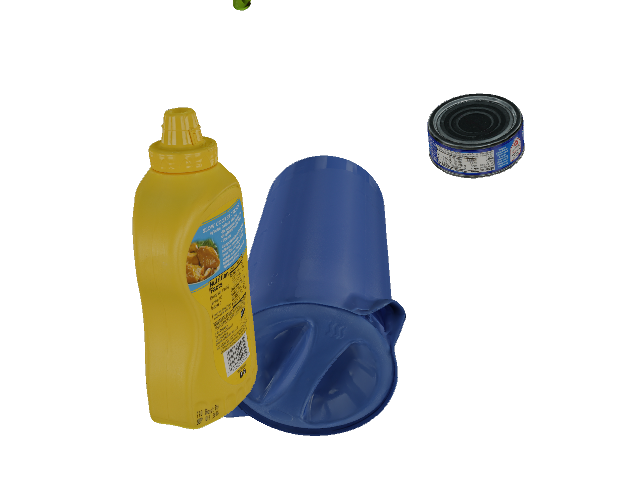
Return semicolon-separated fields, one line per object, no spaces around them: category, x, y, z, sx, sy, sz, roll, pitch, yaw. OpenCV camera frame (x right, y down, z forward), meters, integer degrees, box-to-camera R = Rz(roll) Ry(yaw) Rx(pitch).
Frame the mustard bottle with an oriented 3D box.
mustard bottle;-0.079;0.013;0.662;0.058;0.192;0.096;7;23;22

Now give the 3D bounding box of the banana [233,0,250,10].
banana;-0.112;-0.197;0.683;0.198;0.069;0.037;19;-34;28

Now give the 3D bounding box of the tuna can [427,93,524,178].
tuna can;0.138;-0.095;0.952;0.086;0.034;0.086;-7;40;6

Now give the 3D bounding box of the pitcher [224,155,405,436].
pitcher;-0.011;0.038;0.886;0.149;0.145;0.242;7;34;-1
